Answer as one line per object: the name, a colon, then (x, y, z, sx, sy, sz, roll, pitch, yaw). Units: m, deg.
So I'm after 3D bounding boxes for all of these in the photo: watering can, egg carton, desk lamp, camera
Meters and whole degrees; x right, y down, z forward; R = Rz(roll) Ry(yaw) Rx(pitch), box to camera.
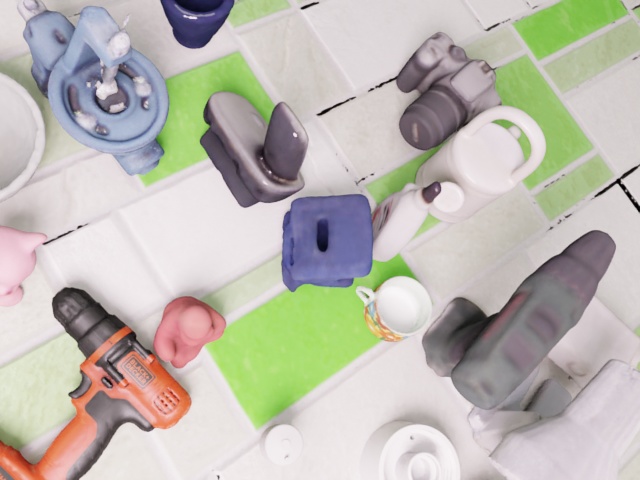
watering can: (0.202, -0.092, 0.717, 0.101, 0.193, 0.173, 27, 67, -7)
egg carton: (0.349, 0.135, 0.758, 0.150, 0.069, 0.107, 43, 66, -1)
desk lamp: (0.253, 0.208, 0.625, 0.118, 0.213, 0.203, 43, 66, 0)
camera: (0.166, -0.200, 0.792, 0.137, 0.100, 0.143, -42, 88, -24)

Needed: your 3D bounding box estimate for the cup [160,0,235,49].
cup: (-0.170, -0.294, 0.721, 0.118, 0.094, 0.092, 30, 66, -6)

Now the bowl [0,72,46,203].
bowl: (-0.374, -0.097, 0.603, 0.168, 0.074, 0.167, 5, 71, -16)

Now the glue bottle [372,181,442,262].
glue bottle: (0.101, -0.032, 0.677, 0.037, 0.173, 0.078, 17, 68, -11)

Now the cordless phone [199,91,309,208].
cordless phone: (-0.066, -0.127, 0.650, 0.094, 0.184, 0.147, -35, 85, -24)

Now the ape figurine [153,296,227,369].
ape figurine: (-0.137, 0.093, 0.607, 0.078, 0.092, 0.076, -3, 74, -18)

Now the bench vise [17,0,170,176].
bench vise: (-0.248, -0.177, 0.590, 0.207, 0.219, 0.121, 32, 66, -5)

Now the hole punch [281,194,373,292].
hole punch: (0.006, 0.002, 0.681, 0.101, 0.091, 0.108, 4, 71, -16)

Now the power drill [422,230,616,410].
power drill: (0.210, 0.093, 0.651, 0.075, 0.208, 0.230, 44, 66, 0)

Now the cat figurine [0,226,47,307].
cat figurine: (-0.332, 0.021, 0.555, 0.128, 0.117, 0.067, 4, 71, -16)
